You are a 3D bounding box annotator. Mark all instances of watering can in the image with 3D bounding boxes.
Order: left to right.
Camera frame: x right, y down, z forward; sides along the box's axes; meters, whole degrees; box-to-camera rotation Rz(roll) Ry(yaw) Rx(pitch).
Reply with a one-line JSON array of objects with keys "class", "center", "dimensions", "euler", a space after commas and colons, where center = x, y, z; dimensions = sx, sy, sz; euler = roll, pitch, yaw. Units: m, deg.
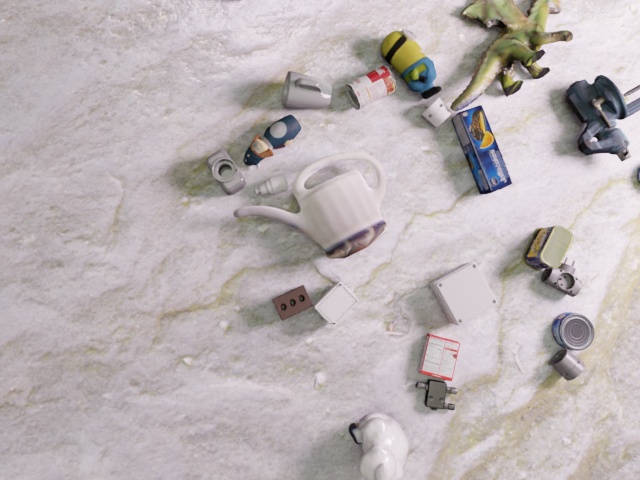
[{"class": "watering can", "center": [0.003, -0.058, 1.144], "dimensions": [0.349, 0.103, 0.225], "euler": [-27, 85, -7]}]

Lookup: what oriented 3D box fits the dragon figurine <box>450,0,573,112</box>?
[{"class": "dragon figurine", "center": [0.434, -0.486, 1.247], "dimensions": [0.412, 0.120, 0.246], "euler": [-27, 68, -8]}]

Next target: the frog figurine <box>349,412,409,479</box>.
[{"class": "frog figurine", "center": [0.131, 0.434, 1.061], "dimensions": [0.123, 0.158, 0.138], "euler": [-16, 85, -6]}]
